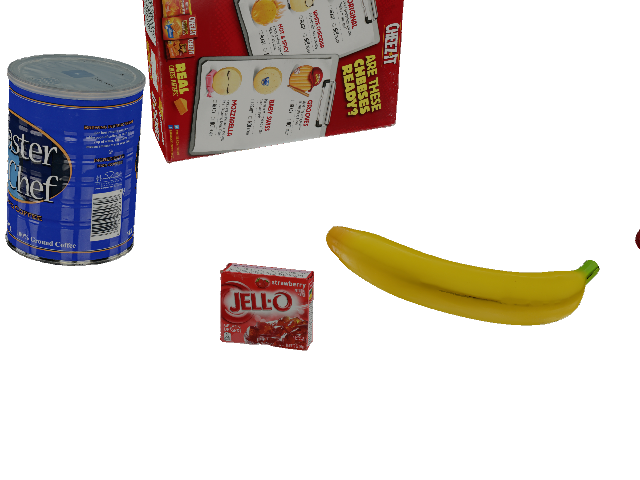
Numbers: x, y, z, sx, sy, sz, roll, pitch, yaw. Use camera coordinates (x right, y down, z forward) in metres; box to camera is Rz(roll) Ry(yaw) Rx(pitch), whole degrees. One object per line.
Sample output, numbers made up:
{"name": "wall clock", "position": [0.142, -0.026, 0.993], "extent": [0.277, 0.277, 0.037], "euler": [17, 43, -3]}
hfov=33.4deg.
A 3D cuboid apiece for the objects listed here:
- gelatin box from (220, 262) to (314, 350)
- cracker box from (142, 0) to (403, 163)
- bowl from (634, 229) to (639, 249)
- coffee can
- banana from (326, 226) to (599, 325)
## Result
{"name": "gelatin box", "position": [-0.052, 0.064, 1.025], "extent": [0.089, 0.073, 0.030], "euler": [5, 17, 12]}
{"name": "cracker box", "position": [-0.041, -0.167, 0.915], "extent": [0.213, 0.164, 0.072], "euler": [-12, 39, -16]}
{"name": "bowl", "position": [0.410, 0.025, 1.111], "extent": [0.162, 0.055, 0.162], "euler": [-3, 22, 1]}
{"name": "coffee can", "position": [-0.193, -0.065, 0.836], "extent": [0.103, 0.140, 0.103], "euler": [7, 23, -3]}
{"name": "banana", "position": [0.099, 0.028, 0.749], "extent": [0.198, 0.037, 0.069], "euler": [9, 23, 2]}
